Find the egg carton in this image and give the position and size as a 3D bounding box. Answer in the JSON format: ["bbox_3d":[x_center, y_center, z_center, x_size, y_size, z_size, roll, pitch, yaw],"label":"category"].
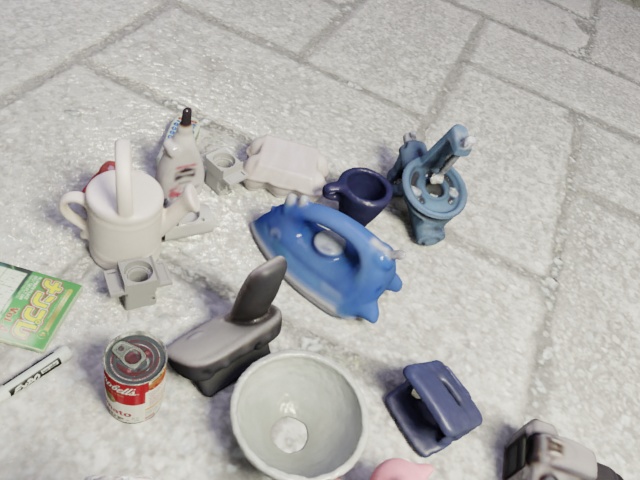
[{"bbox_3d":[-0.059,-0.122,0.993,0.150,0.069,0.107,13,46,-7],"label":"egg carton"}]

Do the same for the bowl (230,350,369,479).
[{"bbox_3d":[-0.029,0.222,0.690,0.167,0.075,0.167,10,47,-10],"label":"bowl"}]

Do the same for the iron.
[{"bbox_3d":[0.008,0.003,0.853,0.258,0.141,0.119,33,47,12],"label":"iron"}]

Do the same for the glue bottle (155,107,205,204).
[{"bbox_3d":[-0.211,-0.131,0.877,0.078,0.173,0.037,-23,60,-33],"label":"glue bottle"}]

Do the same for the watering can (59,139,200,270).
[{"bbox_3d":[-0.255,-0.052,0.777,0.173,0.194,0.100,-17,57,-31],"label":"watering can"}]

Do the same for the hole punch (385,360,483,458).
[{"bbox_3d":[0.155,0.210,0.753,0.101,0.091,0.108,-17,57,-30],"label":"hole punch"}]

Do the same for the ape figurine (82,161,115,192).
[{"bbox_3d":[-0.313,-0.078,0.851,0.078,0.092,0.076,8,47,-12],"label":"ape figurine"}]

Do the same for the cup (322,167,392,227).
[{"bbox_3d":[0.053,-0.060,0.958,0.118,0.095,0.091,-1,50,-20],"label":"cup"}]

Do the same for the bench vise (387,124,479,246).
[{"bbox_3d":[0.181,-0.127,0.976,0.122,0.220,0.207,-15,56,-29],"label":"bench vise"}]

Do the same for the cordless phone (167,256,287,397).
[{"bbox_3d":[-0.109,0.094,0.701,0.094,0.185,0.148,41,50,19],"label":"cordless phone"}]

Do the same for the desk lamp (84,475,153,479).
[{"bbox_3d":[-0.177,0.297,0.476,0.118,0.213,0.203,6,48,-13],"label":"desk lamp"}]

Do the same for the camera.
[{"bbox_3d":[0.309,0.309,0.709,0.137,0.101,0.143,21,46,1],"label":"camera"}]

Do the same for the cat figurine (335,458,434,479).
[{"bbox_3d":[0.061,0.281,0.638,0.128,0.118,0.067,8,47,-12],"label":"cat figurine"}]
